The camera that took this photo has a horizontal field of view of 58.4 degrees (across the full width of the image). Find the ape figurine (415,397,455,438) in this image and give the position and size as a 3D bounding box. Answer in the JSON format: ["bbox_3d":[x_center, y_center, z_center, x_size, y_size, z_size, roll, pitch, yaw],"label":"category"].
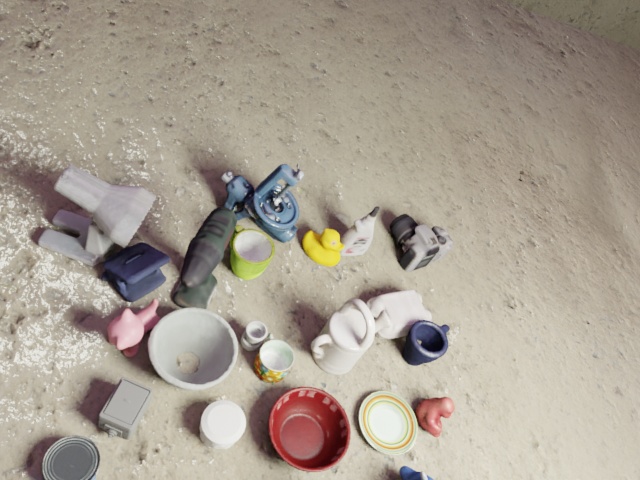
[{"bbox_3d":[0.246,0.356,1.187,0.076,0.092,0.078,45,49,14],"label":"ape figurine"}]

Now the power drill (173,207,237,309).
[{"bbox_3d":[-0.232,0.051,1.137,0.076,0.208,0.229,22,48,-6],"label":"power drill"}]

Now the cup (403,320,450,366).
[{"bbox_3d":[0.233,0.233,1.277,0.118,0.095,0.091,-24,66,-36],"label":"cup"}]

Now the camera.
[{"bbox_3d":[0.256,-0.009,1.477,0.143,0.100,0.136,-17,62,-33],"label":"camera"}]

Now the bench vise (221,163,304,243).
[{"bbox_3d":[-0.129,-0.102,1.298,0.207,0.219,0.121,18,48,-10],"label":"bench vise"}]

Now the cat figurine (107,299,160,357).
[{"bbox_3d":[-0.345,0.158,1.062,0.067,0.117,0.128,37,48,7],"label":"cat figurine"}]

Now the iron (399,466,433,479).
[{"bbox_3d":[0.237,0.517,1.020,0.258,0.141,0.119,41,49,11],"label":"iron"}]

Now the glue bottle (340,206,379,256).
[{"bbox_3d":[0.102,-0.024,1.371,0.078,0.173,0.037,-6,56,-27],"label":"glue bottle"}]

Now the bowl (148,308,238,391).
[{"bbox_3d":[-0.244,0.217,1.089,0.168,0.074,0.167,12,50,-15],"label":"bowl"}]

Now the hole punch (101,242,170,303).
[{"bbox_3d":[-0.372,0.054,1.151,0.101,0.091,0.109,42,49,12],"label":"hole punch"}]

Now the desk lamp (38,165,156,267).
[{"bbox_3d":[-0.435,-0.044,1.118,0.203,0.213,0.118,21,48,-8],"label":"desk lamp"}]

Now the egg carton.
[{"bbox_3d":[0.182,0.173,1.320,0.151,0.069,0.107,-8,57,-29],"label":"egg carton"}]

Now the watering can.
[{"bbox_3d":[0.065,0.186,1.172,0.101,0.194,0.173,43,49,13],"label":"watering can"}]

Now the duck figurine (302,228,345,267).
[{"bbox_3d":[0.013,0.005,1.367,0.104,0.086,0.078,36,48,6],"label":"duck figurine"}]
